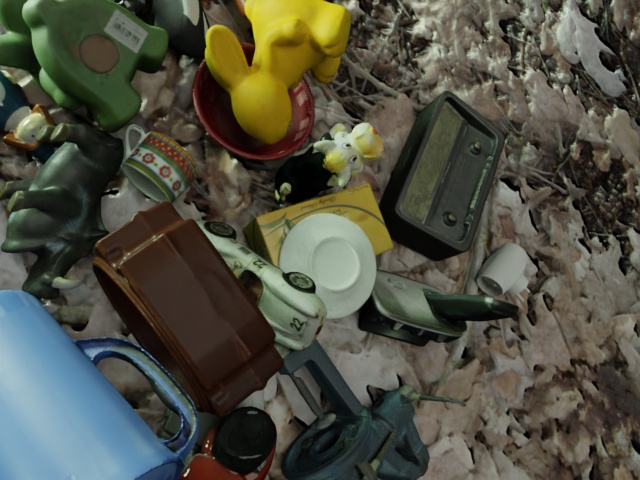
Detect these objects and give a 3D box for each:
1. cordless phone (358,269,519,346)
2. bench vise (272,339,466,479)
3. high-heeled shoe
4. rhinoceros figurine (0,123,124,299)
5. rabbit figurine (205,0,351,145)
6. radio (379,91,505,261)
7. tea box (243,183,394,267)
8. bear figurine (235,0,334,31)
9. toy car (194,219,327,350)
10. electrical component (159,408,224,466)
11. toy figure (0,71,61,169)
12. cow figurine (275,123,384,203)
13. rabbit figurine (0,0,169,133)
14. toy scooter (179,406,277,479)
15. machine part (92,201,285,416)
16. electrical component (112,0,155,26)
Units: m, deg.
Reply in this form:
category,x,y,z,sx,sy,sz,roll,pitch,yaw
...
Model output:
category,x,y,z,sx,sy,sz,roll,pitch,yaw
cordless phone,0.140,0.082,0.671,0.146,0.184,0.088,18,75,-19
bench vise,0.027,0.204,0.632,0.224,0.129,0.240,-37,97,-29
high-heeled shoe,-0.193,-0.358,0.711,0.145,0.086,0.249,28,50,-45
rhinoceros figurine,-0.273,-0.033,0.570,0.112,0.073,0.190,28,77,-44
rabbit figurine,-0.058,-0.204,0.638,0.162,0.122,0.173,19,89,-15
radio,0.181,-0.091,0.791,0.131,0.073,0.229,31,68,-13
tea box,-0.001,-0.002,0.696,0.170,0.068,0.098,-21,87,-27
bear figurine,-0.084,-0.375,0.725,0.195,0.132,0.120,59,38,-5
toy car,-0.082,0.047,0.610,0.202,0.073,0.056,31,29,17
electrical component,-0.145,0.205,0.609,0.063,0.021,0.094,31,68,-13
toy figure,-0.341,-0.136,0.594,0.154,0.058,0.064,40,104,-11
cow figurine,0.002,-0.093,0.665,0.098,0.167,0.068,-35,98,-28
rabbit figurine,-0.269,-0.184,0.567,0.159,0.170,0.121,20,80,-37
toy scooter,-0.111,0.269,0.565,0.075,0.135,0.184,27,47,13
machine part,-0.140,0.075,0.543,0.087,0.201,0.201,-35,92,-26
electrical component,-0.253,-0.270,0.618,0.115,0.134,0.058,36,65,-13
